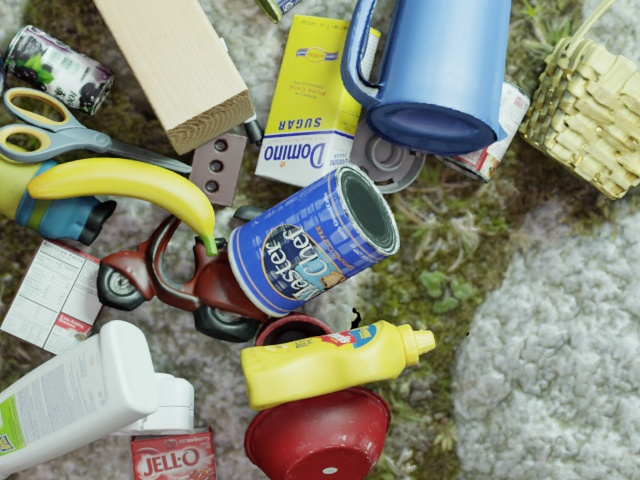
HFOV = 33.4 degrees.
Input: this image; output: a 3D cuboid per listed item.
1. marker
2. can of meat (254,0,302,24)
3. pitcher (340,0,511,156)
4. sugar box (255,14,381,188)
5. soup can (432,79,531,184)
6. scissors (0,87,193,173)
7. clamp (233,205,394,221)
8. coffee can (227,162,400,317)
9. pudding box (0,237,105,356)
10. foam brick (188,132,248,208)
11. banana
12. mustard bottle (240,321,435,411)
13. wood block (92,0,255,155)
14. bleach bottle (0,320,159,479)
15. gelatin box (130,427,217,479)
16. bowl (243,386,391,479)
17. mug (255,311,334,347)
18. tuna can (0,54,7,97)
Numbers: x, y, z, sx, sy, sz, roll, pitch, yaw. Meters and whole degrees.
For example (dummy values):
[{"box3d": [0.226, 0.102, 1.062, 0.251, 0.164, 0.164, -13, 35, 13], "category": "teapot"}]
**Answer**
[{"box3d": [-0.088, -0.157, 1.141, 0.020, 0.020, 0.121, -24, 97, -4], "category": "marker"}, {"box3d": [-0.045, -0.294, 1.118, 0.084, 0.057, 0.102, -40, 98, -4], "category": "can of meat"}, {"box3d": [0.122, -0.219, 1.082, 0.145, 0.149, 0.243, 4, 74, 25], "category": "pitcher"}, {"box3d": [-0.004, -0.141, 1.116, 0.093, 0.048, 0.176, 15, 90, 37], "category": "sugar box"}, {"box3d": [0.175, -0.121, 1.149, 0.068, 0.068, 0.102, 28, 90, -8], "category": "soup can"}, {"box3d": [-0.237, -0.088, 1.072, 0.202, 0.016, 0.096, 29, 54, 1], "category": "scissors"}, {"box3d": [-0.001, 0.011, 1.155, 0.171, 0.039, 0.120, -9, 102, 1], "category": "clamp"}, {"box3d": [-0.007, 0.001, 1.061, 0.140, 0.102, 0.103, -30, 98, 25], "category": "coffee can"}, {"box3d": [-0.275, 0.063, 1.128, 0.090, 0.039, 0.113, 26, 89, -8], "category": "pudding box"}, {"box3d": [-0.110, -0.078, 1.128, 0.053, 0.051, 0.078, 12, 93, -8], "category": "foam brick"}, {"box3d": [-0.185, -0.046, 1.056, 0.197, 0.037, 0.069, 19, 67, -12], "category": "banana"}, {"box3d": [0.019, 0.119, 1.051, 0.191, 0.096, 0.058, -11, 95, -5], "category": "mustard bottle"}, {"box3d": [-0.156, -0.202, 1.068, 0.091, 0.090, 0.206, -29, 80, -4], "category": "wood block"}, {"box3d": [-0.289, 0.176, 1.097, 0.251, 0.068, 0.102, -25, 66, 18], "category": "bleach bottle"}, {"box3d": [-0.158, 0.246, 1.158, 0.089, 0.030, 0.073, -6, 95, -6], "category": "gelatin box"}, {"box3d": [0.003, 0.221, 1.118, 0.162, 0.055, 0.162, -8, 135, -9], "category": "bowl"}, {"box3d": [-0.018, 0.128, 1.139, 0.117, 0.081, 0.093, 37, 89, -8], "category": "mug"}, {"box3d": [-0.370, -0.172, 1.101, 0.086, 0.034, 0.086, 0, 94, -7], "category": "tuna can"}]
